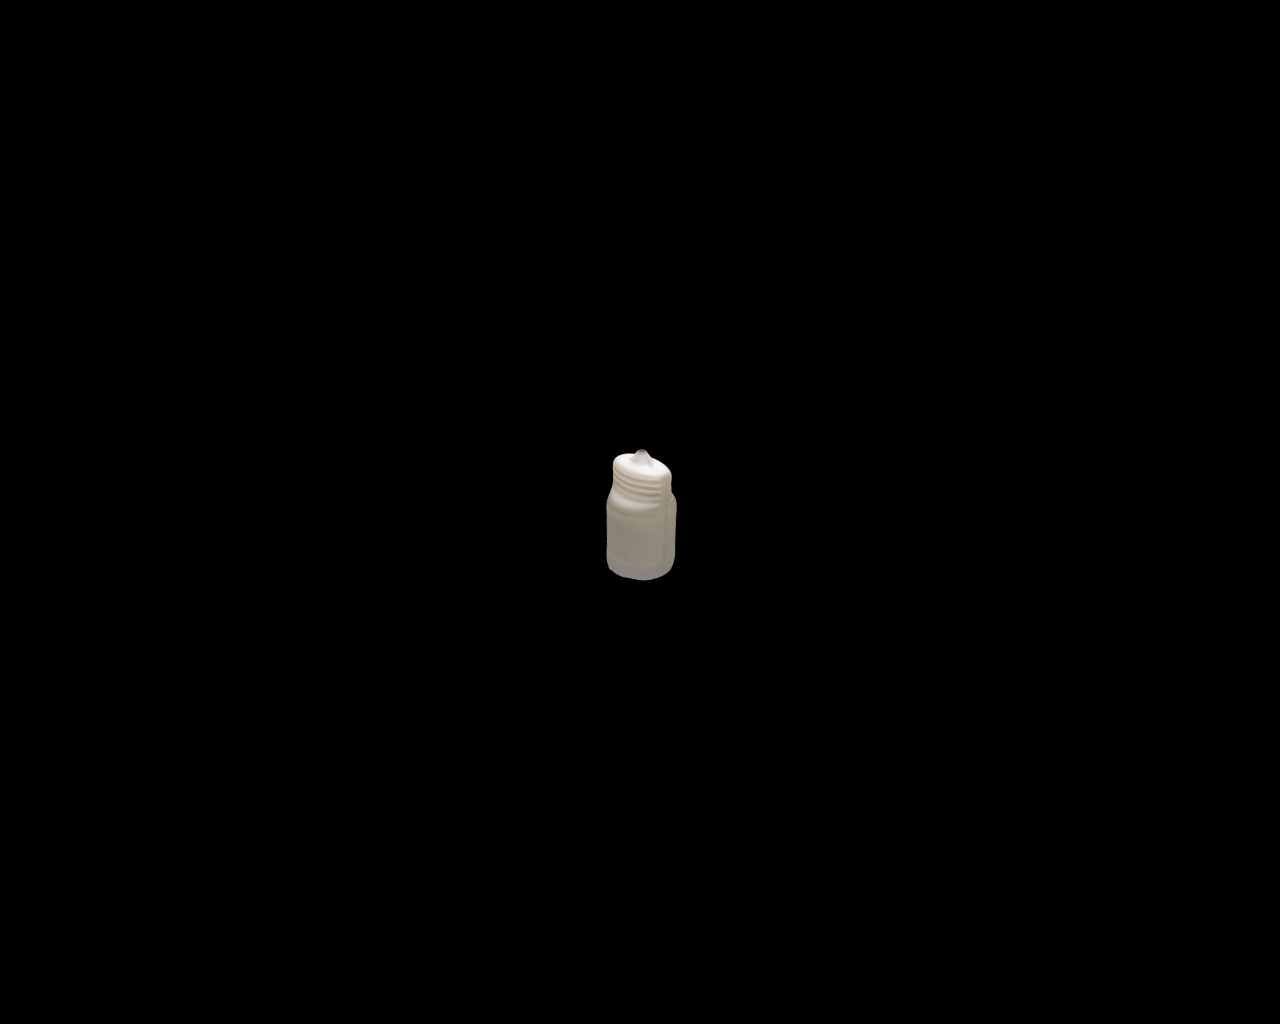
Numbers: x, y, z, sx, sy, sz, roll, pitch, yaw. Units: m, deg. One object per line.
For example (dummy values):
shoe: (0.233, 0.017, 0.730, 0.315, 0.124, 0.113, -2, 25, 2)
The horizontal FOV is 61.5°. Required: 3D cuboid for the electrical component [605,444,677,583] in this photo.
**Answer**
electrical component: (0.001, -0.003, 0.650, 0.043, 0.080, 0.043, 0, 28, 0)
